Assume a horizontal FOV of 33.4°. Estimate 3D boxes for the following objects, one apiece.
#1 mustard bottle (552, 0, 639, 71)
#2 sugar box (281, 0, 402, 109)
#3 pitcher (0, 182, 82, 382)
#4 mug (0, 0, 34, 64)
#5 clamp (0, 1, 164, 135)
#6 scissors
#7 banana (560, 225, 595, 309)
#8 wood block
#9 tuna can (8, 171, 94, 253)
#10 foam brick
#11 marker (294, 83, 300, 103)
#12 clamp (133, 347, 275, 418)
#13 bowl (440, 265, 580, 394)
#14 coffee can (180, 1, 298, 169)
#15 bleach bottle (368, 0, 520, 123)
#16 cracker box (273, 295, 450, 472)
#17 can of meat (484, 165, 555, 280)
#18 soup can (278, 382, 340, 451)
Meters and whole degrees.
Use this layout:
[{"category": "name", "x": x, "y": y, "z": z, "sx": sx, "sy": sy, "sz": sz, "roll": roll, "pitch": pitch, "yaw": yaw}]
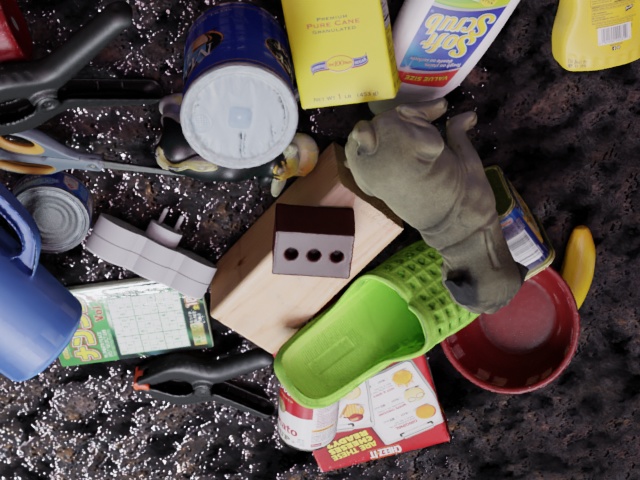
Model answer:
[{"category": "mustard bottle", "x": 0.262, "y": -0.256, "z": 0.985, "sx": 0.096, "sy": 0.058, "sz": 0.191, "roll": -12, "pitch": 125, "yaw": -4}, {"category": "sugar box", "x": 0.014, "y": -0.213, "z": 0.970, "sx": 0.093, "sy": 0.048, "sz": 0.176, "roll": -6, "pitch": 116, "yaw": 15}, {"category": "pitcher", "x": -0.350, "y": 0.026, "z": 1.065, "sx": 0.242, "sy": 0.149, "sz": 0.145, "roll": 45, "pitch": 67, "yaw": -25}, {"category": "mug", "x": -0.315, "y": -0.195, "z": 0.963, "sx": 0.081, "sy": 0.093, "sz": 0.117, "roll": -19, "pitch": 88, "yaw": 2}, {"category": "clamp", "x": -0.245, "y": -0.136, "z": 0.979, "sx": 0.210, "sy": 0.036, "sz": 0.164, "roll": -22, "pitch": 161, "yaw": 2}, {"category": "scissors", "x": -0.234, "y": -0.086, "z": 1.040, "sx": 0.202, "sy": 0.016, "sz": 0.096, "roll": 1, "pitch": 156, "yaw": 13}, {"category": "banana", "x": 0.265, "y": 0.070, "z": 1.226, "sx": 0.069, "sy": 0.037, "sz": 0.198, "roll": 24, "pitch": 119, "yaw": -21}, {"category": "wood block", "x": -0.018, "y": 0.009, "z": 1.124, "sx": 0.090, "sy": 0.091, "sz": 0.206, "roll": 34, "pitch": 116, "yaw": -24}, {"category": "tuna can", "x": -0.279, "y": -0.029, "z": 1.107, "sx": 0.086, "sy": 0.034, "sz": 0.086, "roll": -3, "pitch": 125, "yaw": -4}, {"category": "foam brick", "x": -0.007, "y": 0.001, "z": 1.032, "sx": 0.078, "sy": 0.051, "sz": 0.053, "roll": 3, "pitch": 123, "yaw": -5}, {"category": "marker", "x": 0.008, "y": -0.169, "z": 1.045, "sx": 0.121, "sy": 0.020, "sz": 0.020, "roll": -38, "pitch": 120, "yaw": 19}, {"category": "clamp", "x": -0.130, "y": 0.172, "z": 1.256, "sx": 0.171, "sy": 0.039, "sz": 0.120, "roll": -2, "pitch": 130, "yaw": 7}, {"category": "bowl", "x": 0.214, "y": 0.088, "z": 1.195, "sx": 0.162, "sy": 0.055, "sz": 0.162, "roll": 2, "pitch": 95, "yaw": 24}, {"category": "coffee can", "x": -0.075, "y": -0.145, "z": 0.980, "sx": 0.102, "sy": 0.140, "sz": 0.103, "roll": -3, "pitch": 125, "yaw": -4}, {"category": "bleach bottle", "x": 0.120, "y": -0.195, "z": 1.014, "sx": 0.102, "sy": 0.068, "sz": 0.251, "roll": 16, "pitch": 124, "yaw": -16}, {"category": "cracker box", "x": 0.047, "y": 0.161, "z": 1.248, "sx": 0.164, "sy": 0.072, "sz": 0.213, "roll": -15, "pitch": 126, "yaw": 7}, {"category": "can of meat", "x": 0.194, "y": -0.019, "z": 1.119, "sx": 0.057, "sy": 0.102, "sz": 0.084, "roll": -32, "pitch": 119, "yaw": 15}, {"category": "soup can", "x": -0.011, "y": 0.172, "z": 1.165, "sx": 0.068, "sy": 0.068, "sz": 0.102, "roll": 0, "pitch": 127, "yaw": -6}]
